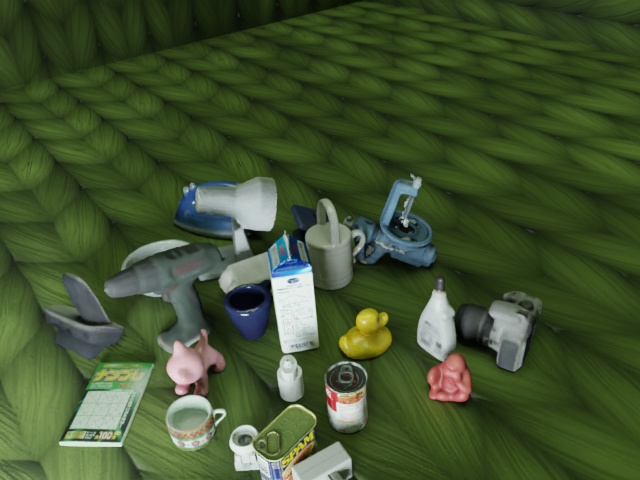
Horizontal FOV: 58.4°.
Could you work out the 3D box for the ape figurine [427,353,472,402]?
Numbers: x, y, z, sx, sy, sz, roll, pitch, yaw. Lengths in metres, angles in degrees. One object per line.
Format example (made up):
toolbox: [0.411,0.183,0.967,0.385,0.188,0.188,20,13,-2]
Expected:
ape figurine: [0.224,0.227,0.965,0.076,0.092,0.077,-24,39,-26]

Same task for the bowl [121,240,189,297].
bowl: [-0.344,0.073,1.261,0.167,0.075,0.167,-3,35,2]

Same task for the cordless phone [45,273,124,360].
cordless phone: [-0.468,0.125,1.102,0.147,0.185,0.094,13,38,23]

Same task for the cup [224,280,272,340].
cup: [-0.129,0.140,1.125,0.091,0.095,0.118,16,39,27]

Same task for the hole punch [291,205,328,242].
hole punch: [-0.015,-0.037,1.373,0.101,0.091,0.108,-10,35,-9]

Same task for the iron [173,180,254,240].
iron: [-0.260,-0.091,1.432,0.258,0.142,0.118,3,35,10]

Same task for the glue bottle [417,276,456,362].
glue bottle: [0.212,0.136,1.027,0.037,0.173,0.077,-26,40,-28]

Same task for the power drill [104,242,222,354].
power drill: [-0.280,0.109,1.085,0.075,0.209,0.230,24,44,35]

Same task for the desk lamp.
desk lamp: [-0.190,-0.033,1.276,0.203,0.214,0.117,-12,35,-11]

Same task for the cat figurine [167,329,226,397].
cat figurine: [-0.224,0.214,1.008,0.067,0.118,0.128,7,36,15]

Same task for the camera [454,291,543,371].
camera: [0.328,0.148,1.062,0.136,0.101,0.143,16,39,26]

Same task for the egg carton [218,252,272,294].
egg carton: [-0.135,0.087,1.225,0.150,0.069,0.107,-20,38,-22]

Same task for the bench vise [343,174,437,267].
bench vise: [0.151,-0.038,1.245,0.207,0.220,0.121,-3,35,2]

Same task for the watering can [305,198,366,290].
watering can: [0.012,0.006,1.218,0.173,0.194,0.100,-28,41,-30]

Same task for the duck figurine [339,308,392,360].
duck figurine: [0.085,0.168,1.070,0.105,0.086,0.077,-16,36,-17]
